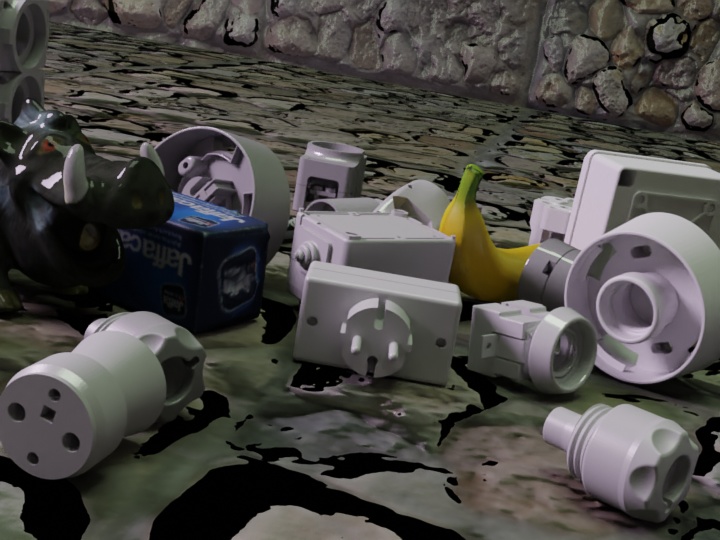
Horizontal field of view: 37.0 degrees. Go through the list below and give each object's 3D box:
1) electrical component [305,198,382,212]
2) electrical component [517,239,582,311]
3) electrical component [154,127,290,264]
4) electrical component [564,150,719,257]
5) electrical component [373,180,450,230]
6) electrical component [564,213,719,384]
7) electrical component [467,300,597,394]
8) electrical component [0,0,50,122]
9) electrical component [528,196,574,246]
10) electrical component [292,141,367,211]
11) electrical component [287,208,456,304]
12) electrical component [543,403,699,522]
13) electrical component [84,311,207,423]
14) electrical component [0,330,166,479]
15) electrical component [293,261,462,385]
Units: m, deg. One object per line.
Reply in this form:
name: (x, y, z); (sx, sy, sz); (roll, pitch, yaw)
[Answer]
electrical component: (-0.001, -0.034, 0.822); (0.043, 0.043, 0.081); (22, 19, 40)
electrical component: (0.140, 0.012, 0.716); (0.047, 0.055, 0.055); (25, 21, 37)
electrical component: (-0.095, -0.041, 0.686); (0.099, 0.099, 0.064); (22, 12, 40)
electrical component: (0.216, -0.028, 0.813); (0.109, 0.108, 0.056); (5, 18, -19)
electrical component: (0.041, -0.015, 0.757); (0.079, 0.043, 0.077); (44, 50, 5)
electrical component: (0.172, 0.017, 0.633); (0.099, 0.099, 0.064); (21, 24, 39)
electrical component: (0.096, 0.041, 0.592); (0.066, 0.048, 0.055); (-4, 12, -42)
electrical component: (-0.266, -0.120, 0.765); (0.062, 0.150, 0.089); (10, 14, 8)
electrical component: (0.165, -0.025, 0.870); (0.058, 0.057, 0.078); (16, 15, 23)
electrical component: (-0.026, -0.085, 0.983); (0.050, 0.055, 0.089); (11, 14, 6)
electrical component: (0.000, 0.000, 0.653); (0.096, 0.061, 0.062); (-1, 19, -34)
electrical component: (0.108, 0.077, 0.460); (0.043, 0.043, 0.062); (-5, 19, -45)
electrical component: (-0.099, 0.039, 0.474); (0.043, 0.043, 0.062); (-4, 18, -43)
electrical component: (-0.107, 0.051, 0.415); (0.045, 0.045, 0.055); (13, 15, 14)
electrical component: (0.009, 0.032, 0.561); (0.083, 0.047, 0.075); (10, 14, 0)
